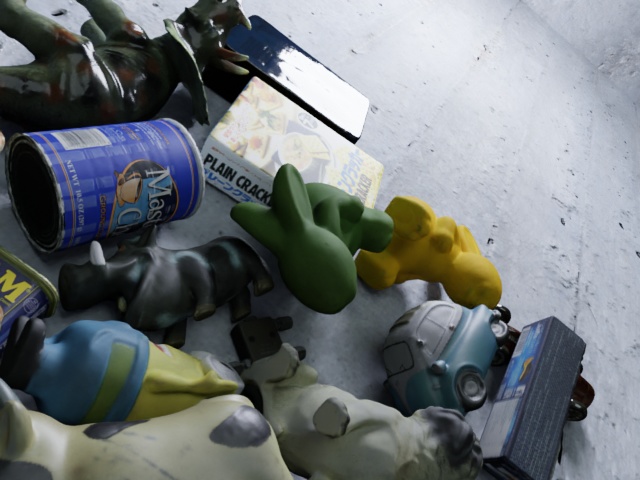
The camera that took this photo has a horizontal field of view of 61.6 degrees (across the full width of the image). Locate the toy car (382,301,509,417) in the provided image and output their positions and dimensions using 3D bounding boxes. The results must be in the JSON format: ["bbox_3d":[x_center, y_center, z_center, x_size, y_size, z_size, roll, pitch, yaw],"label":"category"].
[{"bbox_3d":[0.124,0.119,0.575,0.103,0.109,0.162,42,56,-4],"label":"toy car"}]

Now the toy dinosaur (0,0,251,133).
[{"bbox_3d":[-0.235,-0.167,0.558,0.192,0.131,0.405,43,47,1],"label":"toy dinosaur"}]

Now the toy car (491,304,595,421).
[{"bbox_3d":[0.292,0.162,0.730,0.202,0.053,0.089,37,44,-7],"label":"toy car"}]

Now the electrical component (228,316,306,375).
[{"bbox_3d":[-0.059,0.105,0.526,0.094,0.021,0.063,-7,60,-40],"label":"electrical component"}]

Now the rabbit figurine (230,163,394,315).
[{"bbox_3d":[-0.001,-0.002,0.533,0.159,0.121,0.170,46,14,-16],"label":"rabbit figurine"}]

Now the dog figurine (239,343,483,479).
[{"bbox_3d":[0.029,0.167,0.473,0.190,0.121,0.173,17,11,-41],"label":"dog figurine"}]

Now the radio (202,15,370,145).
[{"bbox_3d":[-0.041,-0.216,0.777,0.229,0.073,0.131,35,40,-11],"label":"radio"}]

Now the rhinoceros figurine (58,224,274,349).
[{"bbox_3d":[-0.133,0.035,0.489,0.190,0.073,0.112,-10,64,-43],"label":"rhinoceros figurine"}]

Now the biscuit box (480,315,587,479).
[{"bbox_3d":[0.252,0.186,0.633,0.063,0.059,0.203,38,57,-3],"label":"biscuit box"}]

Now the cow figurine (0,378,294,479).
[{"bbox_3d":[-0.113,0.134,0.295,0.195,0.085,0.127,-4,57,-36],"label":"cow figurine"}]

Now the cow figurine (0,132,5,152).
[{"bbox_3d":[-0.310,-0.036,0.407,0.068,0.098,0.167,41,25,-17],"label":"cow figurine"}]

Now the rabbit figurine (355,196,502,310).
[{"bbox_3d":[0.151,0.031,0.683,0.173,0.121,0.162,34,14,20],"label":"rabbit figurine"}]

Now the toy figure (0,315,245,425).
[{"bbox_3d":[-0.141,0.112,0.401,0.180,0.089,0.082,25,6,-32],"label":"toy figure"}]
